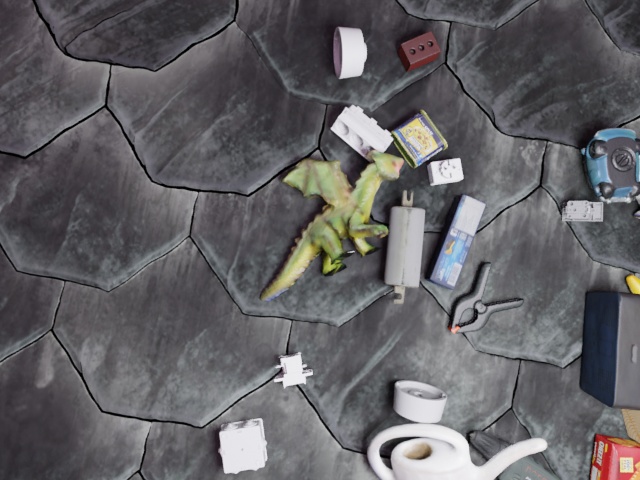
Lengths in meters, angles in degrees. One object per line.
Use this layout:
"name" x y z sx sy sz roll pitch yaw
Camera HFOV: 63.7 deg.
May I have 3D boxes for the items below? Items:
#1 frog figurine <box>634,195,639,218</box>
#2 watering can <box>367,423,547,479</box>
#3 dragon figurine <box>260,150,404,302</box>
"frog figurine" 0.739 -0.131 1.115 0.137 0.124 0.158 -14 99 17
"watering can" 0.264 0.465 1.009 0.347 0.105 0.222 -5 104 22
"dragon figurine" 0.003 -0.055 1.098 0.409 0.121 0.245 -27 77 9
